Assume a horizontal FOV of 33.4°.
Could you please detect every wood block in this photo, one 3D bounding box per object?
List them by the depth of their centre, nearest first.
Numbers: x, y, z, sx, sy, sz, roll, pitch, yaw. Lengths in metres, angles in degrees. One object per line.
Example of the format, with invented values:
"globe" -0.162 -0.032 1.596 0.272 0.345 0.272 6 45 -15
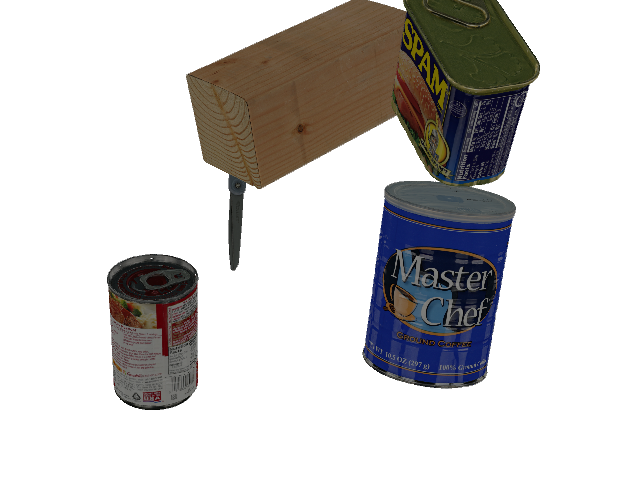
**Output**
"wood block" -0.008 -0.140 0.981 0.205 0.091 0.090 -30 39 -30

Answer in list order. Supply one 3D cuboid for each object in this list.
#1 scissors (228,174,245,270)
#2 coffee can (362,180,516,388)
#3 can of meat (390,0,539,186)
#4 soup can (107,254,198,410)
"scissors" -0.078 -0.073 1.224 0.096 0.202 0.016 -12 -6 -14
"coffee can" 0.093 0.032 0.848 0.103 0.140 0.103 6 16 -2
"can of meat" 0.083 -0.095 0.651 0.057 0.102 0.084 -11 -39 -15
"soup can" -0.128 0.071 0.824 0.068 0.102 0.068 2 29 -2
